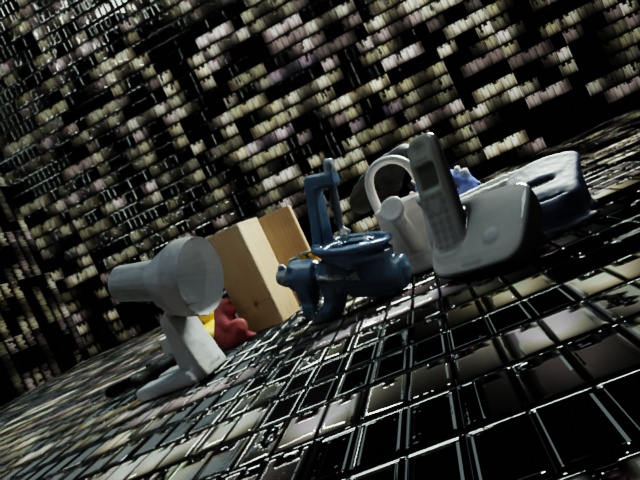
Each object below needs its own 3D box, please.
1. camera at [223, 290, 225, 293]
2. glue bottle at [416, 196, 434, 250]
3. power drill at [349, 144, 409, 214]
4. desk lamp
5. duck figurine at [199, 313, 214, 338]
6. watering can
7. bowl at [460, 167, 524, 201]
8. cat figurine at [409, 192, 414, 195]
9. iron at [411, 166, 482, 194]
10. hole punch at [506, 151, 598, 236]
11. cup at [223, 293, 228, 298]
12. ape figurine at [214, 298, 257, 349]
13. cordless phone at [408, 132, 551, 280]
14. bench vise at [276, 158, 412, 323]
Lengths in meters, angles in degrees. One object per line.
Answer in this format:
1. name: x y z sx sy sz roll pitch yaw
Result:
1. camera: -0.194 0.146 1.550 0.136 0.101 0.143 -24 2 42
2. glue bottle: 0.174 -0.048 0.832 0.078 0.173 0.037 -26 2 -35
3. power drill: 0.151 -0.065 1.145 0.076 0.208 0.229 -26 2 -30
4. desk lamp: -0.231 0.118 0.891 0.203 0.213 0.118 -24 2 25
5. duck figurine: -0.268 0.194 1.364 0.077 0.086 0.105 -24 2 25
6. watering can: 0.140 -0.047 0.931 0.101 0.194 0.173 -25 2 -2
7. bowl: 0.323 -0.069 1.062 0.167 0.075 0.167 -25 1 1
8. cat figurine: 0.219 -0.051 1.329 0.128 0.118 0.067 -26 2 -29
9. iron: 0.330 -0.119 1.448 0.119 0.141 0.257 -26 2 -33
10. hole punch: 0.295 -0.057 0.744 0.108 0.091 0.101 -24 2 36
11. cup: -0.155 0.139 1.251 0.117 0.095 0.092 -25 2 5
12. ape figurine: -0.170 0.152 1.075 0.076 0.092 0.078 -25 2 -2
13. cordless phone: 0.176 -0.052 0.686 0.094 0.185 0.147 -26 2 -38
14. bench vise: 0.006 0.004 0.849 0.207 0.220 0.122 -25 2 11
